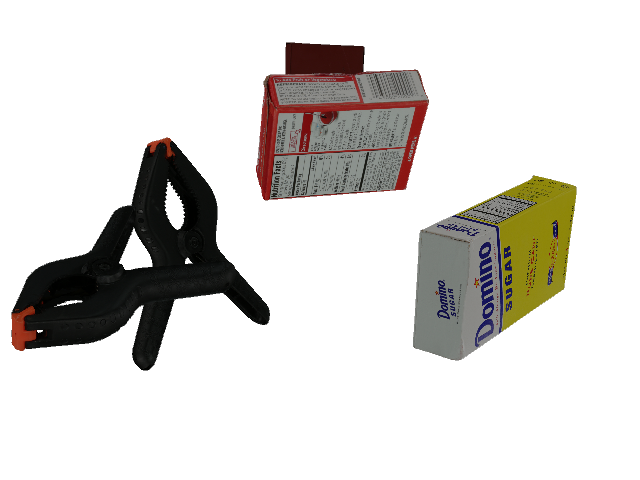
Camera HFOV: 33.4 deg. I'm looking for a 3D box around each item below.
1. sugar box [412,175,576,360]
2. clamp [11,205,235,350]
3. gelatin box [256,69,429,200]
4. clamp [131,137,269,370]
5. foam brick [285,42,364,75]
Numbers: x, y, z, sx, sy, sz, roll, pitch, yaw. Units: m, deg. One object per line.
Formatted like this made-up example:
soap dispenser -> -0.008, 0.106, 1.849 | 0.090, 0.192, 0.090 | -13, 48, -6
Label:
sugar box -> 0.134, 0.017, 0.802 | 0.048, 0.093, 0.175 | 14, 24, 31
clamp -> -0.161, 0.026, 0.783 | 0.171, 0.039, 0.120 | -21, 38, -40
gelatin box -> 0.010, -0.060, 0.603 | 0.089, 0.030, 0.073 | -4, -39, -11
clamp -> -0.123, 0.007, 1.020 | 0.036, 0.210, 0.164 | -8, 0, 44
foam brick -> 0.004, -0.176, 1.100 | 0.078, 0.051, 0.053 | 2, 10, -6
